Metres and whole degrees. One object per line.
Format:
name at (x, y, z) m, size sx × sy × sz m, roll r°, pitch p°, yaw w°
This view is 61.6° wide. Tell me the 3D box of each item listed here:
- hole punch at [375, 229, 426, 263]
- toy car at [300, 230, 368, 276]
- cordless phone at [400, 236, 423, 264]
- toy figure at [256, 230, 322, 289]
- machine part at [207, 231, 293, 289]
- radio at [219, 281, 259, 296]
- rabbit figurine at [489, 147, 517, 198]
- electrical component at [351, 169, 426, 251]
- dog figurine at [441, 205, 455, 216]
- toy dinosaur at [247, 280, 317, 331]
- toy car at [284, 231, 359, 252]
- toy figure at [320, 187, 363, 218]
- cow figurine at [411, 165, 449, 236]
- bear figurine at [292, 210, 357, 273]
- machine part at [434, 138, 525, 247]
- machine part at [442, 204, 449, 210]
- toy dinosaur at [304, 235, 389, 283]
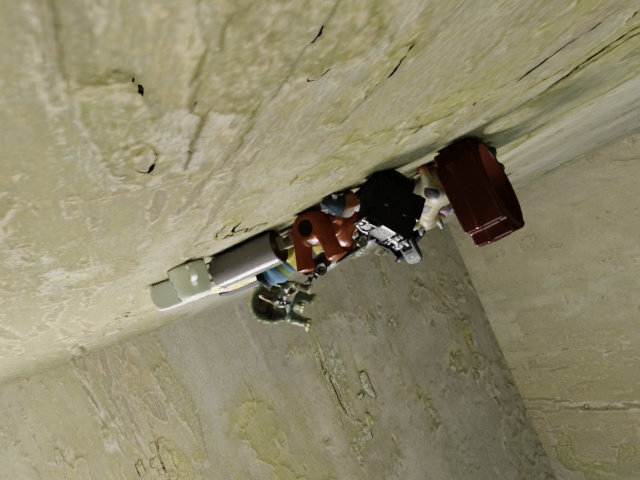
hole punch at (0.215, -0.010, 1.426) m, size 0.142 × 0.092 × 0.116 m, roll -54°, pitch 171°, yaw 11°
toy car at (0.031, 0.024, 1.381) m, size 0.202 × 0.053 × 0.089 m, roll -33°, pitch -150°, yaw -20°
cordless phone at (0.176, -0.018, 1.334) m, size 0.089 × 0.184 × 0.146 m, roll -22°, pitch 176°, yaw -43°
toy figure at (-0.071, 0.038, 1.259) m, size 0.180 × 0.082 × 0.089 m, roll -47°, pitch 137°, yaw 7°
machine part at (-0.160, 0.045, 1.204) m, size 0.243 × 0.079 × 0.079 m, roll -23°, pitch 174°, yaw 20°
radio at (-0.185, 0.091, 1.566) m, size 0.230 × 0.073 × 0.131 m, roll -21°, pitch 175°, yaw 2°
rabbit figurine at (0.386, -0.144, 1.246) m, size 0.121 × 0.159 × 0.170 m, roll -36°, pitch -177°, yaw 27°
electrical component at (0.133, -0.064, 1.016) m, size 0.115 × 0.134 × 0.058 m, roll 28°, pitch 156°, yaw -19°
dog figurine at (0.324, -0.085, 1.654) m, size 0.219 × 0.108 × 0.191 m, roll -23°, pitch 174°, yaw -17°
toy dinosaur at (-0.119, 0.169, 1.580) m, size 0.192 × 0.131 × 0.405 m, roll 18°, pitch 178°, yaw -11°
toy car at (-0.003, -0.004, 1.323) m, size 0.202 × 0.073 × 0.056 m, roll -23°, pitch -154°, yaw 7°
toy figure at (0.075, -0.078, 1.071) m, size 0.154 × 0.058 × 0.064 m, roll -18°, pitch 134°, yaw -24°
cow figurine at (0.246, -0.089, 1.200) m, size 0.085 × 0.127 × 0.195 m, roll -17°, pitch 169°, yaw -13°
bear figurine at (0.026, -0.010, 1.168) m, size 0.120 × 0.132 × 0.196 m, roll -25°, pitch 167°, yaw 31°
machine part at (0.319, -0.096, 1.059) m, size 0.087 × 0.201 × 0.201 m, roll -30°, pitch 170°, yaw 30°
machine part at (0.294, -0.116, 1.357) m, size 0.179 × 0.056 × 0.179 m, roll -28°, pitch 164°, yaw -9°
toy dinosaur at (0.128, -0.002, 1.553) m, size 0.198 × 0.105 × 0.471 m, roll -10°, pitch 152°, yaw -46°
